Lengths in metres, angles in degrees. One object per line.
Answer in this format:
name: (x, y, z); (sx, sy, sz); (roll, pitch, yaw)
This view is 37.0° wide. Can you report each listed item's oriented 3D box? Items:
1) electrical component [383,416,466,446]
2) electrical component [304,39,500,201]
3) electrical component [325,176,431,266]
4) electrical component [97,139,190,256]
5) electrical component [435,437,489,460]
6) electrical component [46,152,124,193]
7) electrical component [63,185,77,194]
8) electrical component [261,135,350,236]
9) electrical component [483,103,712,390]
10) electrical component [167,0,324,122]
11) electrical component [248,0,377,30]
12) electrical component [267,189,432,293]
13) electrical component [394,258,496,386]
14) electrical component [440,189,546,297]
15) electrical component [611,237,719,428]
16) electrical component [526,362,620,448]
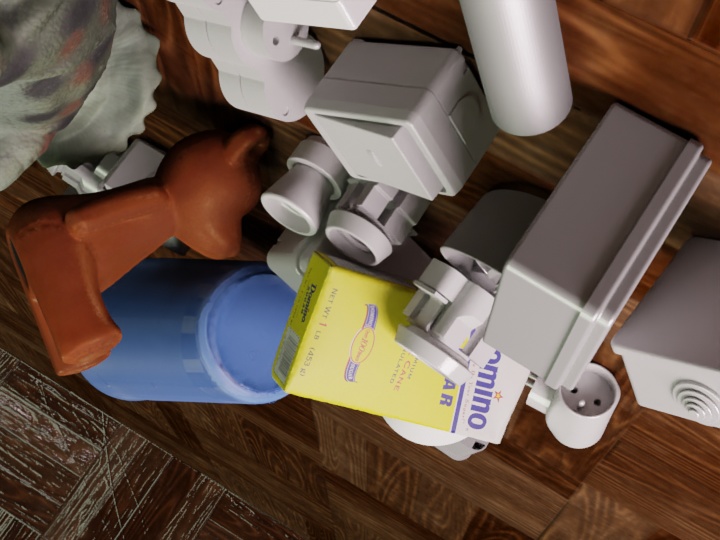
electrical component: (0.063, 0.082, 0.847); (0.099, 0.099, 0.064); (30, 154, 10)
electrical component: (0.016, -0.082, 0.590); (0.096, 0.061, 0.061); (15, 153, 42)
electrical component: (0.009, -0.037, 0.716); (0.066, 0.055, 0.048); (44, 158, -26)
electrical component: (-0.167, -0.062, 0.922); (0.096, 0.061, 0.061); (27, 160, 17)
electrical component: (0.066, 0.101, 0.918); (0.113, 0.078, 0.057); (35, 157, -3)
electrical component: (-0.244, -0.098, 0.965); (0.057, 0.058, 0.078); (35, 161, -12)
electrical component: (-0.252, -0.049, 1.085); (0.096, 0.061, 0.061); (24, 158, 25)
electrical component: (-0.035, -0.058, 0.734); (0.045, 0.055, 0.045); (29, 160, 12)
electrical component: (0.115, -0.008, 0.539); (0.056, 0.108, 0.108); (32, 160, 13)
electrical component: (-0.053, -0.135, 0.586); (0.074, 0.052, 0.138); (20, 156, 34)
electrical component: (-0.030, -0.158, 0.505); (0.066, 0.047, 0.076); (17, 155, 39)
electrical component: (0.000, 0.000, 0.784); (0.113, 0.078, 0.057); (44, 161, -27)
electrical component: (0.059, 0.037, 0.692); (0.078, 0.057, 0.058); (38, 175, -39)
electrical component: (0.099, 0.000, 0.648); (0.099, 0.064, 0.099); (30, 160, 12)
electrical component: (0.190, 0.034, 0.540); (0.100, 0.099, 0.048); (13, 139, 44)
electrical component: (0.153, 0.095, 0.819); (0.079, 0.043, 0.077); (28, 159, 17)
